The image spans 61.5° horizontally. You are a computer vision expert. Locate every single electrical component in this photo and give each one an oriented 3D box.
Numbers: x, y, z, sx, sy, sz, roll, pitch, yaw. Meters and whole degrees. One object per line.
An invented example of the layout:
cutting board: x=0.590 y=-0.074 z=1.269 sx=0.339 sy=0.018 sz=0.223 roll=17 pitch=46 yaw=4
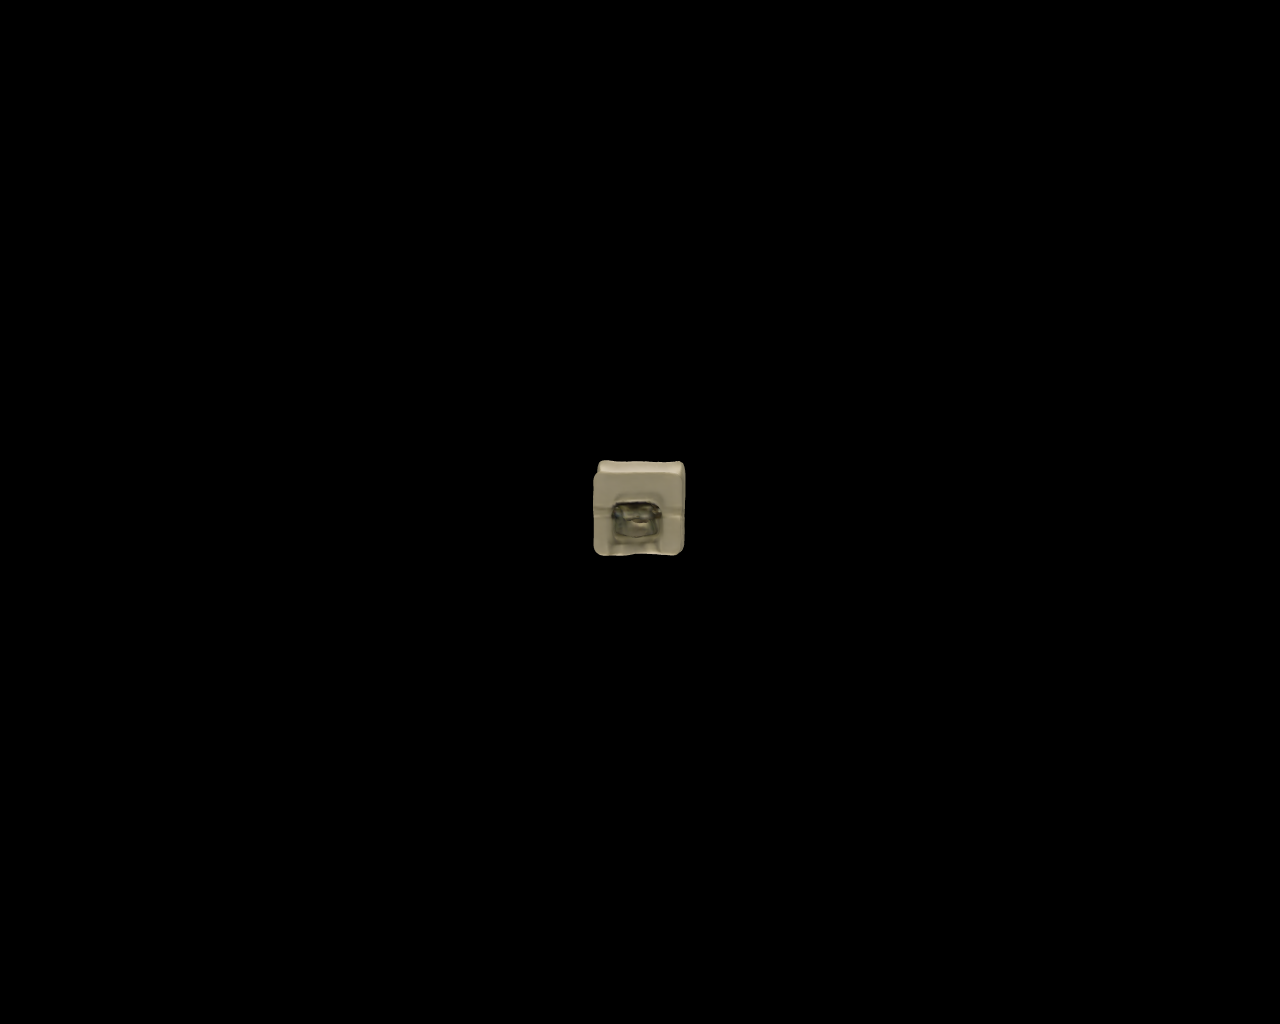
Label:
electrical component: x=0.001 y=-0.003 z=0.650 sx=0.050 sy=0.055 sz=0.089 roll=0 pitch=-2 yaw=4
